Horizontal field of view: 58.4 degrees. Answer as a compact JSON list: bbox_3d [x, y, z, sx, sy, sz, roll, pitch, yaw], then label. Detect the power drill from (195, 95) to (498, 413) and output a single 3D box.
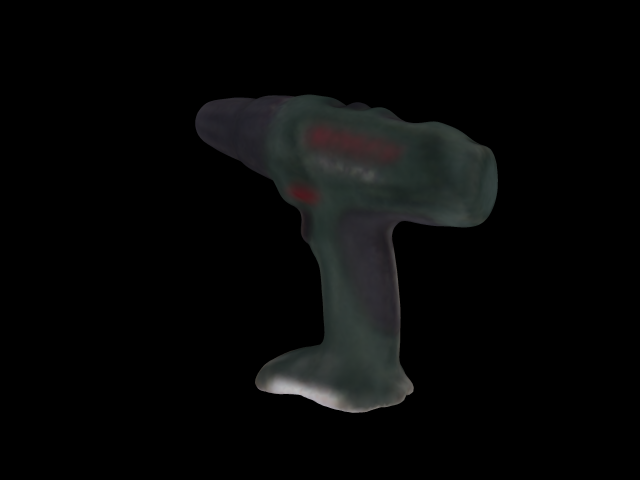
[{"bbox_3d":[0.004,0.001,0.400,0.228,0.208,0.076,4,7,30],"label":"power drill"}]
